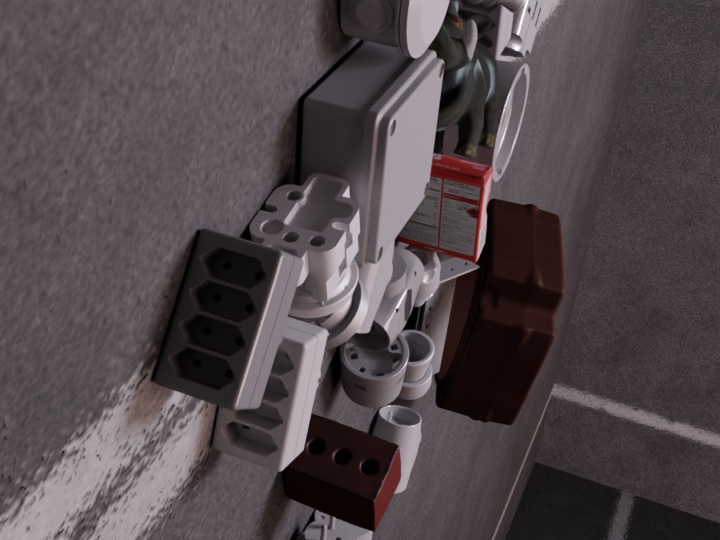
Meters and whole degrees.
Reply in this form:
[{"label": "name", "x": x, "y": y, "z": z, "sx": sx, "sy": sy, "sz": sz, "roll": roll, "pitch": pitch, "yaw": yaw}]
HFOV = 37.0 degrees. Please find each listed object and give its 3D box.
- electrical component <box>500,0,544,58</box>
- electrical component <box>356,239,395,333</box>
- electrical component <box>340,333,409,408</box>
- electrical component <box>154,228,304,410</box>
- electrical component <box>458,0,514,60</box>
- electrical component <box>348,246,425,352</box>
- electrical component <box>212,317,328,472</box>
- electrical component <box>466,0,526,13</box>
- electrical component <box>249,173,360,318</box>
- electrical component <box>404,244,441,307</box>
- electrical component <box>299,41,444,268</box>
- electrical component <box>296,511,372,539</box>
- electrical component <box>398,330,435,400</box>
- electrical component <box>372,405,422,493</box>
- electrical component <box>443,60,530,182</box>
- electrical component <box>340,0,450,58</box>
[{"label": "electrical component", "x": 0.132, "y": -0.228, "z": 0.979, "sx": 0.089, "sy": 0.050, "sz": 0.055, "roll": 1, "pitch": 104, "yaw": -74}, {"label": "electrical component", "x": 0.000, "y": 0.000, "z": 0.767, "sx": 0.079, "sy": 0.044, "sz": 0.077, "roll": -13, "pitch": 118, "yaw": -73}, {"label": "electrical component", "x": 0.011, "y": 0.079, "z": 0.872, "sx": 0.047, "sy": 0.055, "sz": 0.055, "roll": 93, "pitch": 20, "yaw": -51}, {"label": "electrical component", "x": -0.062, "y": 0.028, "z": 0.573, "sx": 0.076, "sy": 0.047, "sz": 0.083, "roll": 24, "pitch": 83, "yaw": -75}, {"label": "electrical component", "x": 0.107, "y": -0.226, "z": 0.900, "sx": 0.065, "sy": 0.047, "sz": 0.076, "roll": 91, "pitch": 22, "yaw": -44}, {"label": "electrical component", "x": 0.018, "y": 0.011, "z": 0.842, "sx": 0.079, "sy": 0.043, "sz": 0.077, "roll": 88, "pitch": 24, "yaw": -49}, {"label": "electrical component", "x": -0.048, "y": 0.068, "z": 0.664, "sx": 0.076, "sy": 0.047, "sz": 0.083, "roll": -32, "pitch": 136, "yaw": -68}, {"label": "electrical component", "x": 0.094, "y": -0.213, "z": 0.787, "sx": 0.048, "sy": 0.062, "sz": 0.048, "roll": -48, "pitch": -157, "yaw": 28}, {"label": "electrical component", "x": -0.030, "y": -0.010, "z": 0.628, "sx": 0.057, "sy": 0.058, "sz": 0.078, "roll": 87, "pitch": 25, "yaw": -44}, {"label": "electrical component", "x": 0.049, "y": 0.009, "z": 0.951, "sx": 0.062, "sy": 0.043, "sz": 0.043, "roll": 86, "pitch": 26, "yaw": -54}, {"label": "electrical component", "x": 0.006, "y": -0.076, "z": 0.687, "sx": 0.108, "sy": 0.056, "sz": 0.108, "roll": -54, "pitch": 155, "yaw": -50}, {"label": "electrical component", "x": -0.029, "y": 0.233, "z": 0.894, "sx": 0.138, "sy": 0.052, "sz": 0.073, "roll": -50, "pitch": 152, "yaw": -56}, {"label": "electrical component", "x": 0.048, "y": 0.091, "z": 1.029, "sx": 0.055, "sy": 0.045, "sz": 0.045, "roll": 91, "pitch": 22, "yaw": -46}, {"label": "electrical component", "x": 0.039, "y": 0.174, "z": 1.087, "sx": 0.079, "sy": 0.043, "sz": 0.077, "roll": -37, "pitch": 141, "yaw": -65}, {"label": "electrical component", "x": 0.108, "y": -0.139, "z": 0.968, "sx": 0.108, "sy": 0.060, "sz": 0.108, "roll": 17, "pitch": 90, "yaw": -75}, {"label": "electrical component", "x": 0.024, "y": -0.174, "z": 0.657, "sx": 0.080, "sy": 0.051, "sz": 0.080, "roll": 17, "pitch": 90, "yaw": -75}]
